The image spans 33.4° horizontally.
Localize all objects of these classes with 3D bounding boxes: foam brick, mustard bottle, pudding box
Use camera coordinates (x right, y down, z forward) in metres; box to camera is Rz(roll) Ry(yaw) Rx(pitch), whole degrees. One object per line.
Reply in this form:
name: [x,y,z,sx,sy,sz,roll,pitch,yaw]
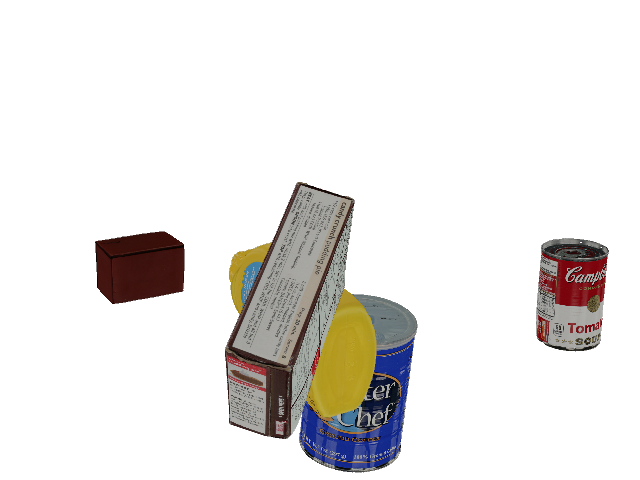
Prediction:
foam brick: [-0.182,0.026,1.076,0.078,0.051,0.053,-9,21,-27]
mustard bottle: [-0.026,0.055,0.863,0.058,0.096,0.192,-13,30,-25]
pudding box: [-0.016,0.039,0.581,0.039,0.113,0.090,15,-33,8]

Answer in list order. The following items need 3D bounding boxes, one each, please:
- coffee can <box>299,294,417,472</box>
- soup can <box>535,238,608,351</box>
coffee can: [0.035,0.137,1.034,0.103,0.140,0.103,4,23,-2]
soup can: [0.261,0.056,1.112,0.068,0.102,0.068,0,17,0]
